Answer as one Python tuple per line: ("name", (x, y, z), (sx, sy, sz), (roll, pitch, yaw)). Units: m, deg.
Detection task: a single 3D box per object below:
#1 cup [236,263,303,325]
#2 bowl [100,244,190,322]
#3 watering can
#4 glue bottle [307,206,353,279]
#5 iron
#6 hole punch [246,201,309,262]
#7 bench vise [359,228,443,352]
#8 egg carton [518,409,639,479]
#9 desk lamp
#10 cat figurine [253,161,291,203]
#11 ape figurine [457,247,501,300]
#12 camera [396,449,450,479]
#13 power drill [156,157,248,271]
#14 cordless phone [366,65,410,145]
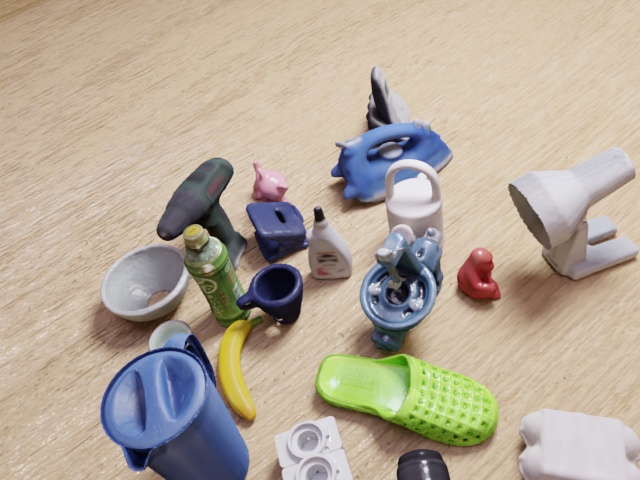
("cup", (-0.078, 0.107, 0.979), (0.118, 0.095, 0.091), (-24, 48, -8))
("bowl", (-0.313, 0.091, 1.064), (0.167, 0.075, 0.167), (-7, 48, 8))
("watering can", (0.165, -0.056, 0.998), (0.101, 0.194, 0.172), (-9, 47, 6))
("glue bottle", (0.009, 0.004, 0.997), (0.078, 0.173, 0.037), (-7, 48, 7))
("iron", (0.148, -0.180, 1.149), (0.258, 0.142, 0.118), (-21, 47, -6))
("hole punch", (-0.081, -0.031, 1.106), (0.101, 0.091, 0.108), (-24, 48, -8))
("bench vise", (0.126, 0.043, 0.901), (0.121, 0.220, 0.207), (3, 50, 17))
("egg carton", (0.335, 0.279, 0.742), (0.150, 0.069, 0.107), (3, 50, 17))
("desk lamp", (0.406, -0.041, 0.913), (0.203, 0.214, 0.117), (-20, 47, -4))
("cat figurine", (-0.105, -0.114, 1.167), (0.067, 0.118, 0.127), (-26, 48, -10))
("ape figurine", (0.266, 0.050, 0.949), (0.076, 0.092, 0.078), (12, 53, 23))
("camera", (0.152, 0.333, 0.717), (0.143, 0.101, 0.136), (-10, 47, 5))
("power drill", (-0.207, -0.032, 1.056), (0.075, 0.209, 0.230), (3, 50, 17))
("cordless phone", (0.143, -0.310, 1.236), (0.094, 0.185, 0.147), (-4, 48, 11))
